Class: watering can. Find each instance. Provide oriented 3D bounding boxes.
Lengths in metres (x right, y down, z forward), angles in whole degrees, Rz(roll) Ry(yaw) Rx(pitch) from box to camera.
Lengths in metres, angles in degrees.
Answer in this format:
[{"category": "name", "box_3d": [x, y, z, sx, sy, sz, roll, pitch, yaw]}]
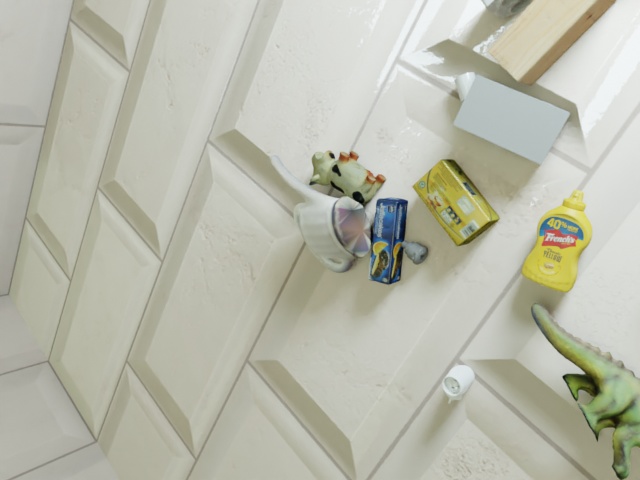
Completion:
[{"category": "watering can", "box_3d": [0.004, -0.064, 1.271, 0.223, 0.106, 0.344, -6, 117, 50]}]

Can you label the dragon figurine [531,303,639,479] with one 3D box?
[{"category": "dragon figurine", "box_3d": [0.580, 0.267, 0.922, 0.241, 0.122, 0.413, -27, 80, 19]}]
